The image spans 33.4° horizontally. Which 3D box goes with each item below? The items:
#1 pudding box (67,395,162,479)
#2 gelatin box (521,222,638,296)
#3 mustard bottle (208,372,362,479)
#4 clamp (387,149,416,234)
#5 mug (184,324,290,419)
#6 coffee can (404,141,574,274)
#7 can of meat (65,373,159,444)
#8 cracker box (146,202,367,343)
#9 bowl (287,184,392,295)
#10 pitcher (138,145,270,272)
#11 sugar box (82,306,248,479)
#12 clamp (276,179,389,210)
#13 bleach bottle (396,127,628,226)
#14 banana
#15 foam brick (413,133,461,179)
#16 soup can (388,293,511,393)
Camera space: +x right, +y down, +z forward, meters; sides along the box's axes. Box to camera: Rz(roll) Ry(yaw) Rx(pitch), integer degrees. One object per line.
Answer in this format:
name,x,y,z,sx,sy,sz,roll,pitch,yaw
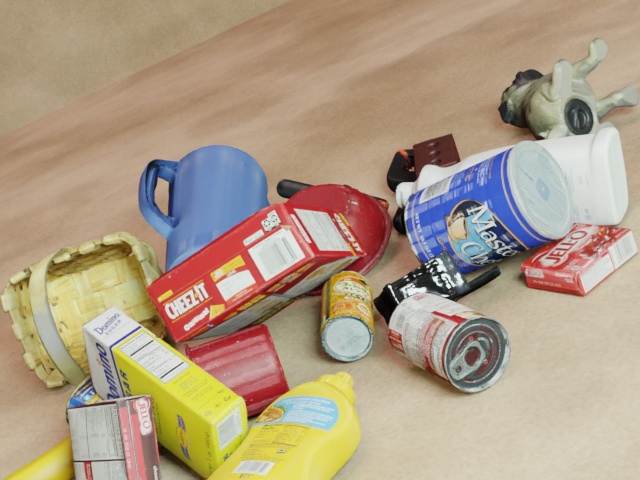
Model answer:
pudding box,-0.184,0.187,0.953,0.039,0.090,0.114,-3,-8,-38
gelatin box,0.253,0.017,1.043,0.089,0.030,0.073,-34,23,-27
mustard bottle,-0.019,0.173,0.902,0.096,0.058,0.191,-5,27,33
clamp,0.134,-0.074,1.374,0.164,0.036,0.210,-27,25,-13
mug,-0.077,0.134,1.035,0.081,0.093,0.117,-19,-16,-5
coffee can,0.171,-0.028,1.089,0.141,0.103,0.102,-25,15,40
can of meat,-0.189,0.161,1.057,0.084,0.057,0.102,23,42,22
cracker box,-0.058,0.031,1.098,0.164,0.072,0.213,-33,-9,13
bowl,0.000,-0.014,1.259,0.162,0.055,0.162,-14,46,15
pitcher,-0.141,-0.012,1.328,0.149,0.145,0.243,-13,31,6
sugar box,-0.140,0.141,0.962,0.176,0.093,0.048,27,46,31
clamp,0.038,-0.051,1.389,0.120,0.039,0.172,-7,20,-42
bleach bottle,0.199,-0.061,1.161,0.251,0.102,0.068,-1,26,30
banana,-0.251,0.208,1.080,0.070,0.037,0.197,-5,27,35
foam brick,0.144,-0.083,1.287,0.053,0.051,0.078,-16,30,11
soup can,0.113,0.090,0.957,0.068,0.068,0.102,-30,22,-19
